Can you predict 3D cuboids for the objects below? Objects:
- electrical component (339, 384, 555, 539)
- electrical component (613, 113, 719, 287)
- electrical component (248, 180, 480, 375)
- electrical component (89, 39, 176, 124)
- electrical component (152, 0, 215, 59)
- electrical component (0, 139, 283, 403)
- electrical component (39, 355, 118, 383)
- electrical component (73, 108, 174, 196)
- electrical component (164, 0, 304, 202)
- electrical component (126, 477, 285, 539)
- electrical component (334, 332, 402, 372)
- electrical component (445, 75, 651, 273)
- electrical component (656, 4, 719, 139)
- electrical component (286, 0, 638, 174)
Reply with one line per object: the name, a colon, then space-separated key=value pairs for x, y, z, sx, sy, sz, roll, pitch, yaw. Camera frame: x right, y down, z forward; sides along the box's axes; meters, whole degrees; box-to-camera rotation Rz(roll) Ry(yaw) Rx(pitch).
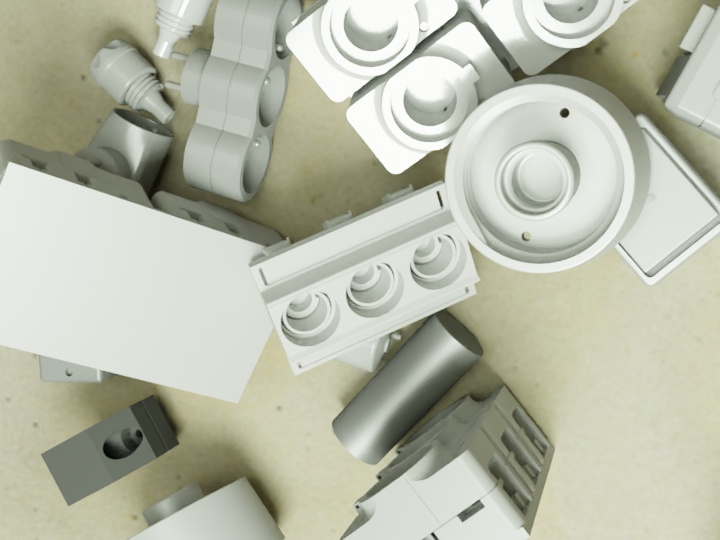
electrical component: x=0.053 y=0.125 z=0.621 sx=0.089 sy=0.150 sz=0.061 roll=-39 pitch=86 yaw=17
electrical component: x=0.160 y=-0.046 z=0.617 sx=0.062 sy=0.061 sz=0.096 roll=-42 pitch=84 yaw=17
electrical component: x=0.000 y=0.000 z=0.642 sx=0.121 sy=0.063 sz=0.078 roll=-24 pitch=120 yaw=-7
electrical component: x=-0.147 y=-0.121 z=0.709 sx=0.061 sy=0.035 sz=0.035 roll=44 pitch=106 yaw=4
electrical component: x=-0.117 y=-0.166 z=0.695 sx=0.035 sy=0.035 sz=0.061 roll=31 pitch=106 yaw=10
electrical component: x=-0.145 y=0.002 z=0.660 sx=0.186 sy=0.060 sz=0.105 roll=19 pitch=105 yaw=-29
electrical component: x=-0.197 y=0.035 z=0.720 sx=0.047 sy=0.076 sz=0.083 roll=-1 pitch=96 yaw=16
electrical component: x=-0.163 y=-0.061 z=0.697 sx=0.043 sy=0.079 sz=0.077 roll=29 pitch=103 yaw=11
electrical component: x=-0.089 y=-0.119 z=0.683 sx=0.074 sy=0.052 sz=0.138 roll=17 pitch=101 yaw=14
electrical component: x=-0.110 y=0.174 z=0.699 sx=0.108 sy=0.108 sz=0.060 roll=-32 pitch=81 yaw=17
electrical component: x=-0.014 y=0.036 z=0.687 sx=0.078 sy=0.040 sz=0.040 roll=19 pitch=101 yaw=13
electrical component: x=0.097 y=-0.049 z=0.571 sx=0.108 sy=0.060 sz=0.108 roll=3 pitch=100 yaw=18
electrical component: x=0.199 y=-0.105 z=0.580 sx=0.061 sy=0.096 sz=0.061 roll=30 pitch=103 yaw=11
electrical component: x=0.062 y=-0.152 z=0.615 sx=0.186 sy=0.060 sz=0.105 roll=-35 pitch=107 yaw=17
